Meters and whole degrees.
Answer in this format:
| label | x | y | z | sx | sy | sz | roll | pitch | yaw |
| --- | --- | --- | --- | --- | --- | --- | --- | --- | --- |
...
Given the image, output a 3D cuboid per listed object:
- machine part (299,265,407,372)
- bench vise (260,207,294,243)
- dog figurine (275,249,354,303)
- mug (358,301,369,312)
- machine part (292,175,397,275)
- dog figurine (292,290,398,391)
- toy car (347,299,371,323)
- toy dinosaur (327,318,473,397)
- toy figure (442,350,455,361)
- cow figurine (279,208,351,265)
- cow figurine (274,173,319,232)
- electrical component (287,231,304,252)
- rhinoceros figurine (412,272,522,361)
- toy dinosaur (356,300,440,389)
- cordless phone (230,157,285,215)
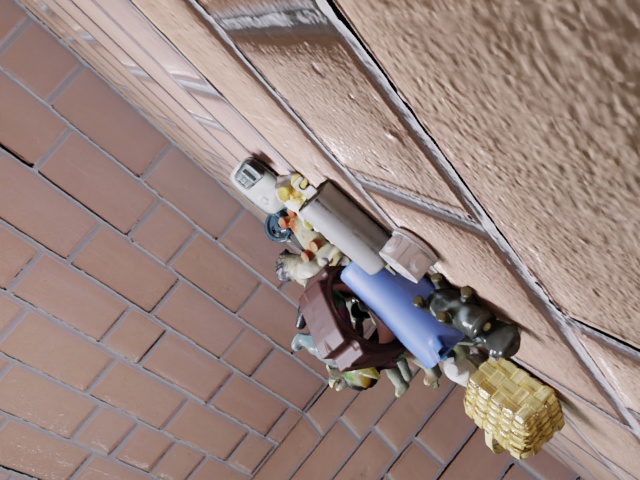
| label | x | y | z | sx | sy | sz | roll | pitch | yaw |
| --- | --- | --- | --- | --- | --- | --- | --- | --- | --- |
| machine part | 0.074 | 0.149 | 1.070 | 0.201 | 0.087 | 0.201 | 2 | -126 | -40 |
| bench vise | -0.076 | -0.039 | 1.446 | 0.224 | 0.129 | 0.240 | 33 | 176 | 36 |
| dog figurine | -0.009 | 0.090 | 1.320 | 0.172 | 0.121 | 0.191 | 46 | 162 | -22 |
| mug | 0.136 | 0.115 | 1.215 | 0.081 | 0.107 | 0.109 | 119 | 138 | -78 |
| machine part | 0.049 | -0.020 | 0.916 | 0.243 | 0.079 | 0.079 | 40 | 175 | -11 |
| dog figurine | 0.059 | 0.212 | 1.140 | 0.219 | 0.191 | 0.108 | 22 | -160 | 32 |
| toy car | 0.145 | 0.187 | 1.504 | 0.202 | 0.073 | 0.056 | -3 | -179 | -30 |
| toy dinosaur | 0.186 | 0.222 | 1.181 | 0.192 | 0.405 | 0.131 | 53 | -144 | 2 |
| toy figure | 0.318 | 0.275 | 1.423 | 0.180 | 0.089 | 0.082 | -170 | 63 | -88 |
| cow figurine | 0.014 | -0.001 | 1.185 | 0.195 | 0.127 | 0.085 | 53 | 141 | 17 |
| cow figurine | -0.024 | -0.066 | 1.098 | 0.167 | 0.068 | 0.098 | 46 | 179 | -21 |
| electrical component | -0.003 | -0.004 | 1.309 | 0.115 | 0.058 | 0.134 | 39 | 150 | -13 |
| rhinoceros figurine | 0.234 | 0.126 | 0.861 | 0.112 | 0.073 | 0.190 | 45 | 173 | -32 |
| toy dinosaur | 0.196 | 0.208 | 1.375 | 0.471 | 0.105 | 0.198 | 58 | 173 | -5 |
| cordless phone | -0.125 | -0.130 | 1.224 | 0.146 | 0.089 | 0.184 | 42 | 170 | -11 |
